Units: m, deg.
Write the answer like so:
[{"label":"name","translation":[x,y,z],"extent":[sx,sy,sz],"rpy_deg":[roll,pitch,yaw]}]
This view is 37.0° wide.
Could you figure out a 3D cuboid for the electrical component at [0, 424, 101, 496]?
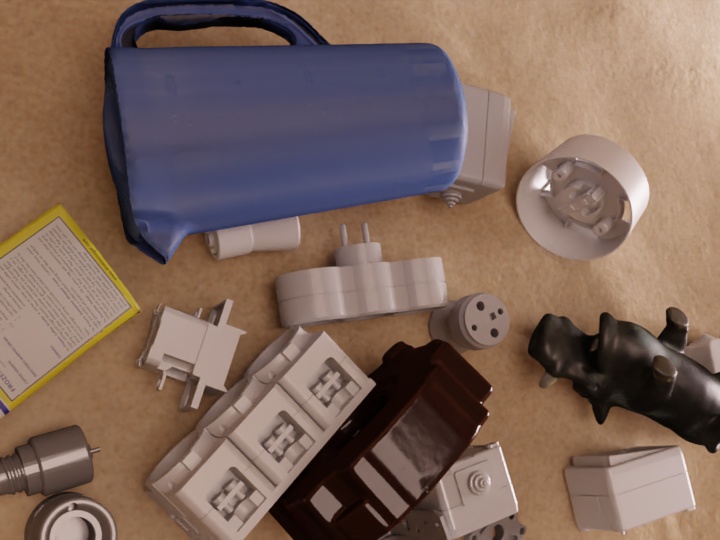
[{"label":"electrical component","translation":[-0.212,0.130,0.708],"extent":[0.078,0.040,0.040],"rpy_deg":[-14,87,-26]}]

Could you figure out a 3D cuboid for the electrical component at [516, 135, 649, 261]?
[{"label":"electrical component","translation":[0.188,-0.062,0.901],"extent":[0.099,0.099,0.064],"rpy_deg":[51,59,-9]}]

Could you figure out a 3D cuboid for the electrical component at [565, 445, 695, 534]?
[{"label":"electrical component","translation":[0.228,0.175,0.893],"extent":[0.096,0.062,0.061],"rpy_deg":[-11,85,-26]}]

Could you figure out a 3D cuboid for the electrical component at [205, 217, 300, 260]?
[{"label":"electrical component","translation":[-0.082,-0.030,0.799],"extent":[0.065,0.044,0.044],"rpy_deg":[-13,86,-22]}]

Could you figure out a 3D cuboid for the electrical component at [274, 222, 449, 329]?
[{"label":"electrical component","translation":[0.000,0.000,0.824],"extent":[0.138,0.052,0.073],"rpy_deg":[-6,83,-26]}]

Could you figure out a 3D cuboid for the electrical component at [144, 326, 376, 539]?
[{"label":"electrical component","translation":[-0.073,0.114,0.748],"extent":[0.061,0.089,0.150],"rpy_deg":[47,65,-10]}]

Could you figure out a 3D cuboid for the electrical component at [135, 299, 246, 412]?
[{"label":"electrical component","translation":[-0.122,0.057,0.763],"extent":[0.064,0.042,0.081],"rpy_deg":[23,71,-18]}]

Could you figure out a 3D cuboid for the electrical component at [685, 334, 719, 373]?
[{"label":"electrical component","translation":[0.336,0.105,0.964],"extent":[0.100,0.048,0.099],"rpy_deg":[-3,82,-25]}]

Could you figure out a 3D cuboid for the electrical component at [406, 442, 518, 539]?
[{"label":"electrical component","translation":[0.072,0.167,0.803],"extent":[0.062,0.096,0.061],"rpy_deg":[-16,88,-27]}]

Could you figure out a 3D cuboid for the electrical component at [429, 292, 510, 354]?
[{"label":"electrical component","translation":[0.087,0.043,0.855],"extent":[0.045,0.055,0.045],"rpy_deg":[5,79,-24]}]

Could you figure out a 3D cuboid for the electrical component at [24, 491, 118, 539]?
[{"label":"electrical component","translation":[-0.189,0.174,0.707],"extent":[0.055,0.047,0.055],"rpy_deg":[5,79,-24]}]

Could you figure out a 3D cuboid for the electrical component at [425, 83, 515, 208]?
[{"label":"electrical component","translation":[0.085,-0.095,0.876],"extent":[0.061,0.062,0.096],"rpy_deg":[11,76,-23]}]
